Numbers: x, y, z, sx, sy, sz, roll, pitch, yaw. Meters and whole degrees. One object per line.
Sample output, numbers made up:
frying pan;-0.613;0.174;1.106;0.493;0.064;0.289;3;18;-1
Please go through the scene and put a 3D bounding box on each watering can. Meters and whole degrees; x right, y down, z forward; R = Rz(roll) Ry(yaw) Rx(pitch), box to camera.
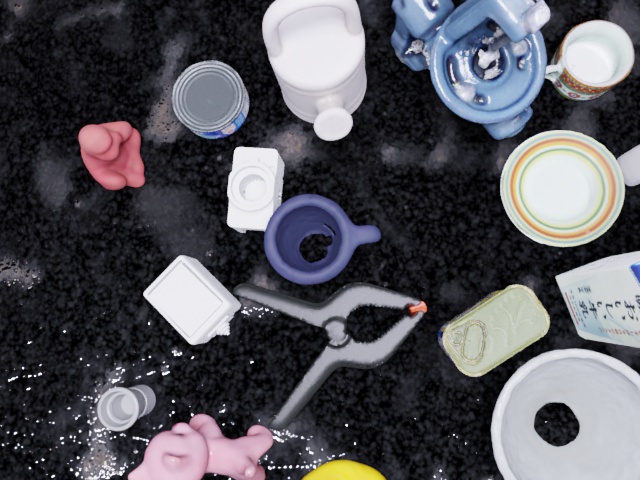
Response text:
watering can;0.001;-0.190;0.585;0.101;0.194;0.173;-34;82;0

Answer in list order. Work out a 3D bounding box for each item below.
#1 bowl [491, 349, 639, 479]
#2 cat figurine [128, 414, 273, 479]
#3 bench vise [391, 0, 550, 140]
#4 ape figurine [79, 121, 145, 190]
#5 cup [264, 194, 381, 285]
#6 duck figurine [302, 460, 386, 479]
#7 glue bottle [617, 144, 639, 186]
bowl;0.251;0.192;0.580;0.167;0.075;0.167;-1;83;5
cat figurine;-0.121;0.225;0.585;0.127;0.118;0.067;7;84;6
bench vise;0.136;-0.199;0.562;0.207;0.220;0.121;31;87;8
ape figurine;-0.240;-0.102;0.646;0.076;0.092;0.078;31;87;8
cup;0.006;0.002;0.612;0.117;0.095;0.092;-6;83;4
duck figurine;0.023;0.272;0.583;0.104;0.086;0.077;-4;83;4
glue bottle;0.359;-0.097;0.556;0.078;0.173;0.037;-23;82;2
